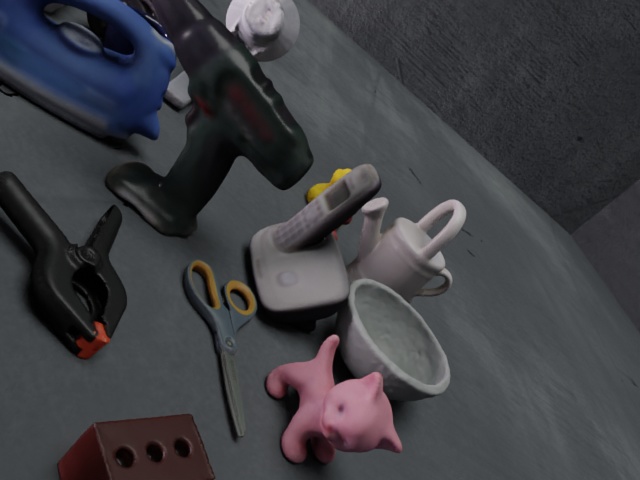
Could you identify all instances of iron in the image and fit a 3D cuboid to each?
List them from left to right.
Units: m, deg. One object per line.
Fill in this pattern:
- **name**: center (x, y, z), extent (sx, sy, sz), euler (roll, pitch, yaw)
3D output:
- **iron**: center (-0.274, -0.226, 0.637), extent (0.259, 0.141, 0.118), euler (29, 28, -32)

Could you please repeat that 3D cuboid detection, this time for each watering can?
- **watering can**: center (0.129, 0.011, 0.832), extent (0.173, 0.193, 0.100), euler (28, 28, -32)

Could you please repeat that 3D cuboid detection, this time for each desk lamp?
- **desk lamp**: center (-0.124, -0.296, 0.898), extent (0.118, 0.213, 0.203), euler (37, 25, -16)

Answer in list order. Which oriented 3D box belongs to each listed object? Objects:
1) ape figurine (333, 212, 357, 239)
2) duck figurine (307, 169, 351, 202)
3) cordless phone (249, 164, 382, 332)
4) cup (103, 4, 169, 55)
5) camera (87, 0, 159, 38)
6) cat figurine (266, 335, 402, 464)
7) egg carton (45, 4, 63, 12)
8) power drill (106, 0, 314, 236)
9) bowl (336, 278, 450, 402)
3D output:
- **ape figurine**: center (0.019, -0.031, 0.849), extent (0.076, 0.092, 0.078), euler (48, 24, 7)
- **duck figurine**: center (0.031, -0.077, 0.952), extent (0.078, 0.086, 0.104), euler (31, 27, -28)
- **cordless phone**: center (0.006, 0.002, 0.662), extent (0.094, 0.184, 0.147), euler (26, 30, -36)
- **cup**: center (-0.247, -0.250, 0.775), extent (0.091, 0.094, 0.118), euler (50, 24, 12)
- **camera**: center (-0.289, -0.351, 0.863), extent (0.143, 0.100, 0.137), euler (45, 24, 1)
- **cat figurine**: center (0.019, 0.149, 0.530), extent (0.067, 0.117, 0.127), euler (22, 32, -41)
- **egg carton**: center (-0.386, -0.385, 0.802), extent (0.107, 0.069, 0.150), euler (31, 27, -28)
- **power drill**: center (-0.130, -0.115, 0.605), extent (0.230, 0.208, 0.075), euler (41, 24, -8)
- **bowl**: center (0.075, 0.133, 0.698), extent (0.168, 0.074, 0.167), euler (36, 25, -20)
